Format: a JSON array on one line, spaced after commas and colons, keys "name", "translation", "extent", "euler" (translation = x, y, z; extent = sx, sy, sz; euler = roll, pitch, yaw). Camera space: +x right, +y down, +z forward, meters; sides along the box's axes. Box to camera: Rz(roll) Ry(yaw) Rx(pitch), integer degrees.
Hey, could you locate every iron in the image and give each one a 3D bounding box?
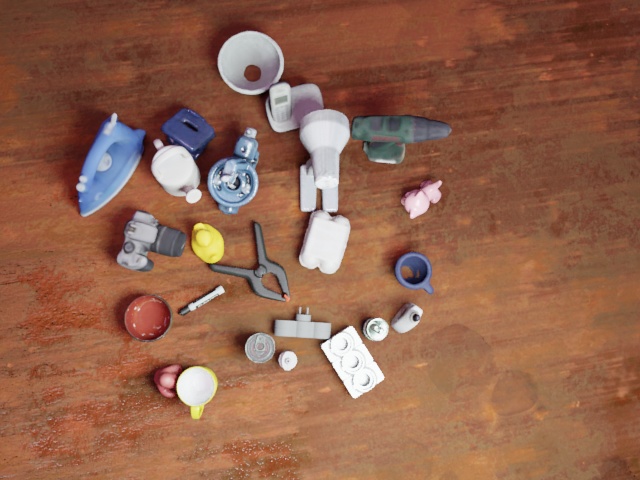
[{"name": "iron", "translation": [-0.526, -0.182, 1.373], "extent": [0.118, 0.141, 0.258], "euler": [25, 81, -1]}]

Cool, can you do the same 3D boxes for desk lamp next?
[{"name": "desk lamp", "translation": [0.009, -0.185, 1.381], "extent": [0.118, 0.213, 0.203], "euler": [-1, 82, -4]}]

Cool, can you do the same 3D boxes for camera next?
[{"name": "camera", "translation": [-0.401, 0.010, 1.378], "extent": [0.137, 0.100, 0.143], "euler": [15, 81, -2]}]

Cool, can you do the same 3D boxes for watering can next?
[{"name": "watering can", "translation": [-0.341, -0.168, 1.360], "extent": [0.173, 0.194, 0.101], "euler": [33, 81, 1]}]

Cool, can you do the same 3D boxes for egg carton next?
[{"name": "egg carton", "translation": [0.013, 0.005, 1.429], "extent": [0.107, 0.069, 0.150], "euler": [15, 81, -2]}]

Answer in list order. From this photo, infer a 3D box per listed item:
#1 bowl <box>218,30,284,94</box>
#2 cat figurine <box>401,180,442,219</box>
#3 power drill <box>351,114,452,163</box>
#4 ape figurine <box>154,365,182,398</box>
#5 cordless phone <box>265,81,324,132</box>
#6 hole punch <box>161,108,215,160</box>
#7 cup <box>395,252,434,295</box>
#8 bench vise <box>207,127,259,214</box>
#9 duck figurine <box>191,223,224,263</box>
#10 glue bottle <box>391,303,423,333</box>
[{"name": "bowl", "translation": [-0.176, -0.443, 1.471], "extent": [0.167, 0.074, 0.167], "euler": [1, 82, -4]}, {"name": "cat figurine", "translation": [0.256, -0.106, 1.439], "extent": [0.128, 0.117, 0.067], "euler": [-39, 87, -8]}, {"name": "power drill", "translation": [0.184, -0.253, 1.407], "extent": [0.229, 0.208, 0.076], "euler": [4, 82, -4]}, {"name": "ape figurine", "translation": [-0.355, 0.329, 1.343], "extent": [0.076, 0.092, 0.078], "euler": [33, 81, 1]}, {"name": "cordless phone", "translation": [-0.062, -0.346, 1.412], "extent": [0.147, 0.185, 0.094], "euler": [-21, 84, -7]}, {"name": "hole punch", "translation": [-0.328, -0.273, 1.428], "extent": [0.108, 0.091, 0.101], "euler": [35, 81, 1]}, {"name": "cup", "translation": [0.233, 0.089, 1.422], "extent": [0.092, 0.095, 0.118], "euler": [-41, 87, -8]}, {"name": "bench vise", "translation": [-0.208, -0.177, 1.359], "extent": [0.121, 0.219, 0.207], "euler": [0, 82, -4]}, {"name": "duck figurine", "translation": [-0.278, 0.005, 1.397], "extent": [0.077, 0.086, 0.104], "euler": [-25, 85, -7]}, {"name": "glue bottle", "translation": [0.215, 0.185, 1.368], "extent": [0.037, 0.173, 0.078], "euler": [36, 81, 1]}]
